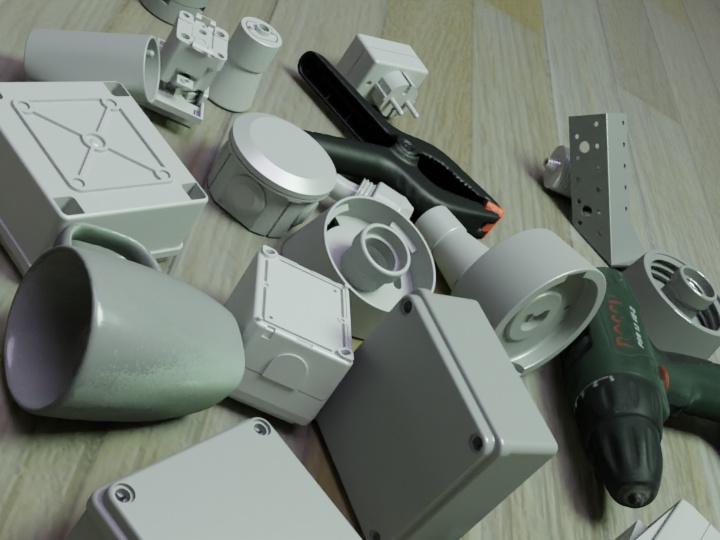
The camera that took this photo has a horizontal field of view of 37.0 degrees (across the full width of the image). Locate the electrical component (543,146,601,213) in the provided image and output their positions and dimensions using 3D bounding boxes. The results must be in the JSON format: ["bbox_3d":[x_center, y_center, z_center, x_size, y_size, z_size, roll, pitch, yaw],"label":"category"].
[{"bbox_3d":[0.211,-0.089,1.037,0.081,0.043,0.043,22,36,-24],"label":"electrical component"}]

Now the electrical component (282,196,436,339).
[{"bbox_3d":[0.000,0.000,0.728,0.099,0.064,0.099,21,50,-27],"label":"electrical component"}]

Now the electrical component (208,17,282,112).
[{"bbox_3d":[-0.088,-0.158,0.815,0.044,0.065,0.044,25,35,-19],"label":"electrical component"}]

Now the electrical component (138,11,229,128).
[{"bbox_3d":[-0.124,-0.145,0.766,0.042,0.063,0.081,21,36,-22],"label":"electrical component"}]

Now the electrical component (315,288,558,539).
[{"bbox_3d":[0.037,0.085,0.595,0.056,0.108,0.108,10,42,-41],"label":"electrical component"}]

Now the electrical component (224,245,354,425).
[{"bbox_3d":[-0.046,0.036,0.626,0.062,0.061,0.096,26,27,-17],"label":"electrical component"}]

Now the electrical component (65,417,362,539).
[{"bbox_3d":[-0.060,0.135,0.488,0.108,0.056,0.109,49,34,16],"label":"electrical component"}]

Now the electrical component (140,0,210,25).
[{"bbox_3d":[-0.145,-0.232,0.868,0.055,0.047,0.055,25,35,-19],"label":"electrical component"}]

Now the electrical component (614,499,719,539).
[{"bbox_3d":[0.185,0.185,0.657,0.061,0.061,0.096,46,33,13],"label":"electrical component"}]

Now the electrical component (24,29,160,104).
[{"bbox_3d":[-0.171,-0.130,0.710,0.077,0.043,0.079,4,-3,2],"label":"electrical component"}]

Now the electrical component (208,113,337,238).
[{"bbox_3d":[-0.061,-0.066,0.741,0.080,0.051,0.080,25,35,-19],"label":"electrical component"}]

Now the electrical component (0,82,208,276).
[{"bbox_3d":[-0.164,-0.055,0.623,0.109,0.056,0.108,-13,58,-50],"label":"electrical component"}]

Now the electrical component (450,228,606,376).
[{"bbox_3d":[0.110,0.019,0.753,0.108,0.108,0.060,0,42,-44],"label":"electrical component"}]

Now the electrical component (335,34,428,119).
[{"bbox_3d":[0.026,-0.161,0.945,0.066,0.047,0.076,2,47,-43],"label":"electrical component"}]

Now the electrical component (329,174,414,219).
[{"bbox_3d":[0.004,-0.046,0.786,0.062,0.043,0.043,33,33,-5],"label":"electrical component"}]

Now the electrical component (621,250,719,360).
[{"bbox_3d":[0.274,0.030,0.934,0.108,0.060,0.108,25,35,-19],"label":"electrical component"}]

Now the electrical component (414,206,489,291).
[{"bbox_3d":[0.070,-0.017,0.816,0.044,0.044,0.065,-5,47,-47],"label":"electrical component"}]
